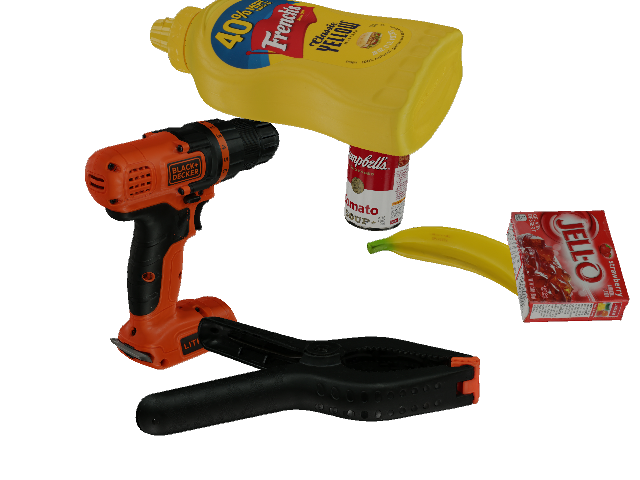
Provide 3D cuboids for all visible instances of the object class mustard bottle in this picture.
[{"bbox_3d":[-0.018,-0.107,0.639,0.192,0.058,0.096,15,47,23],"label":"mustard bottle"}]

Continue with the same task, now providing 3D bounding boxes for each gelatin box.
[{"bbox_3d":[0.182,0.017,0.794,0.073,0.089,0.030,-1,-40,-1],"label":"gelatin box"}]

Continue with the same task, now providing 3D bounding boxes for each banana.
[{"bbox_3d":[0.143,0.020,1.028,0.198,0.037,0.069,14,42,36],"label":"banana"}]

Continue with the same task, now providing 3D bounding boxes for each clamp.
[{"bbox_3d":[-0.004,0.084,0.699,0.210,0.036,0.164,-1,16,1],"label":"clamp"}]

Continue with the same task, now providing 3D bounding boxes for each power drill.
[{"bbox_3d":[-0.105,-0.003,0.864,0.057,0.188,0.184,18,26,41],"label":"power drill"}]

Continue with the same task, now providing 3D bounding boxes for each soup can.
[{"bbox_3d":[0.062,-0.070,1.189,0.068,0.102,0.068,3,28,-2],"label":"soup can"}]
